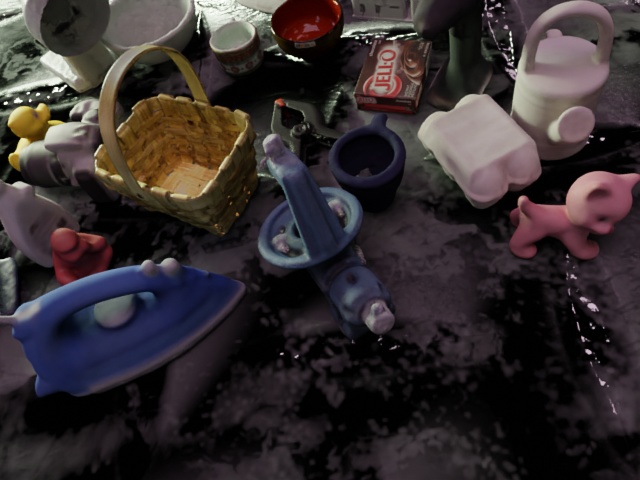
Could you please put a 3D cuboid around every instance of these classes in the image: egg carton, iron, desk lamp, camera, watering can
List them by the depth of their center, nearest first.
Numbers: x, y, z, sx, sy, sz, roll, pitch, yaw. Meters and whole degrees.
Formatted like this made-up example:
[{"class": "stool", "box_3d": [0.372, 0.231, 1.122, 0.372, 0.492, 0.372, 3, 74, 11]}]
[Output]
[{"class": "iron", "box_3d": [-0.221, 0.074, 0.644, 0.258, 0.142, 0.118, -24, 57, -3]}, {"class": "watering can", "box_3d": [0.283, -0.185, 0.664, 0.101, 0.194, 0.172, -21, 57, -1]}, {"class": "egg carton", "box_3d": [0.198, -0.112, 0.712, 0.107, 0.069, 0.150, -28, 58, -6]}, {"class": "camera", "box_3d": [-0.353, -0.132, 0.820, 0.136, 0.101, 0.143, -5, 58, 9]}, {"class": "desk lamp", "box_3d": [-0.404, -0.338, 0.888, 0.202, 0.214, 0.118, 33, 71, 27]}]

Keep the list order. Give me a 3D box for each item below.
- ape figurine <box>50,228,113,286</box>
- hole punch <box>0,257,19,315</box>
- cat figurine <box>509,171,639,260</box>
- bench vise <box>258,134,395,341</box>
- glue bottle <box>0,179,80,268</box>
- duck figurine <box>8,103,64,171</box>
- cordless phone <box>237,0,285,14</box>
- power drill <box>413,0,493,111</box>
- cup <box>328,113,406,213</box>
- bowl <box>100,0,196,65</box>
[{"class": "ape figurine", "box_3d": [-0.307, 0.019, 0.724, 0.078, 0.092, 0.076, -40, 60, -13]}, {"class": "hole punch", "box_3d": [-0.454, 0.060, 0.730, 0.101, 0.091, 0.108, -22, 57, -2]}, {"class": "cat figurine", "box_3d": [0.275, -0.034, 0.620, 0.127, 0.118, 0.067, -1, 59, 11]}, {"class": "bench vise", "box_3d": [0.013, -0.006, 0.597, 0.206, 0.220, 0.122, 32, 70, 27]}, {"class": "glue bottle", "box_3d": [-0.376, -0.036, 0.723, 0.037, 0.173, 0.078, 17, 64, 21]}, {"class": "duck figurine", "box_3d": [-0.433, -0.158, 0.861, 0.077, 0.086, 0.105, 24, 67, 24]}, {"class": "cordless phone", "box_3d": [-0.085, -0.460, 0.913, 0.147, 0.185, 0.094, 20, 65, 22]}, {"class": "power drill", "box_3d": [0.178, -0.269, 0.729, 0.075, 0.209, 0.230, 18, 64, 21]}, {"class": "cup", "box_3d": [0.065, -0.089, 0.710, 0.091, 0.095, 0.118, 9, 61, 17]}, {"class": "bowl", "box_3d": [-0.274, -0.346, 0.948, 0.167, 0.075, 0.167, -5, 58, 9]}]
